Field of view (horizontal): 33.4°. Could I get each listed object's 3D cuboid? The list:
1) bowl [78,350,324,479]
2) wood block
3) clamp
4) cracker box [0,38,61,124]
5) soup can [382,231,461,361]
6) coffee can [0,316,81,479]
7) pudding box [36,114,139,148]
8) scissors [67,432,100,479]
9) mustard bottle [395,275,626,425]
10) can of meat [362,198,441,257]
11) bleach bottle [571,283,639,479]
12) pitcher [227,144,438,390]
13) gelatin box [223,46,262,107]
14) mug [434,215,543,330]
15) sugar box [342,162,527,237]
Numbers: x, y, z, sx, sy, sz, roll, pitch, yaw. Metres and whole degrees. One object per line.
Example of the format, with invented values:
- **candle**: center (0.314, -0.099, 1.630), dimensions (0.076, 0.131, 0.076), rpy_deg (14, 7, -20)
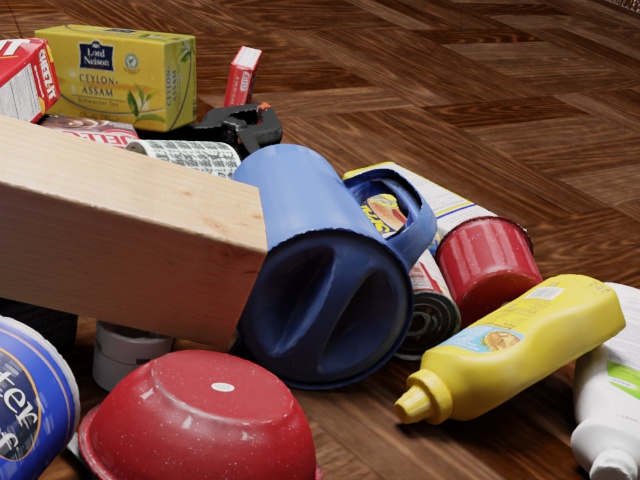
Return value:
- **bowl**: center (-0.068, 0.115, 0.675), dimensions (0.162, 0.055, 0.162), rpy_deg (15, 18, -5)
- **wood block**: center (-0.149, -0.007, 0.726), dimensions (0.205, 0.091, 0.090), rpy_deg (15, 29, -17)
- **clamp**: center (-0.092, -0.113, 1.190), dimensions (0.165, 0.036, 0.209), rpy_deg (20, 26, 21)
- **cracker box**: center (-0.356, -0.127, 0.996), dimensions (0.164, 0.072, 0.213), rpy_deg (-3, 25, 6)
- **soup can**: center (0.072, 0.045, 0.899), dimensions (0.068, 0.068, 0.102), rpy_deg (7, 29, -15)
- **coffee can**: center (-0.205, 0.115, 0.570), dimensions (0.103, 0.103, 0.140), rpy_deg (17, 25, 7)
- **pudding box**: center (-0.235, -0.090, 1.066), dimensions (0.113, 0.039, 0.090), rpy_deg (3, 26, -24)
- **scissors**: center (-0.132, 0.153, 0.631), dimensions (0.202, 0.016, 0.096), rpy_deg (24, 26, 22)
- **mustard bottle**: center (0.136, 0.089, 0.817), dimensions (0.191, 0.058, 0.096), rpy_deg (-25, 12, -26)
- **can of meat**: center (0.055, -0.001, 1.011), dimensions (0.083, 0.057, 0.102), rpy_deg (3, 27, -28)
- **bleach bottle**: center (0.240, 0.120, 0.845), dimensions (0.103, 0.068, 0.250), rpy_deg (18, 27, 16)
- **pitcher**: center (-0.006, 0.001, 0.877), dimensions (0.149, 0.145, 0.243), rpy_deg (4, 23, -12)
- **gelatin box**: center (-0.096, -0.191, 1.315), dimensions (0.030, 0.073, 0.089), rpy_deg (14, 24, -2)
- **mug**: center (0.141, 0.042, 0.941), dimensions (0.117, 0.093, 0.081), rpy_deg (-18, 31, 5)
- **sugar box**: center (0.113, -0.022, 1.099), dimensions (0.176, 0.048, 0.093), rpy_deg (33, 31, 29)
